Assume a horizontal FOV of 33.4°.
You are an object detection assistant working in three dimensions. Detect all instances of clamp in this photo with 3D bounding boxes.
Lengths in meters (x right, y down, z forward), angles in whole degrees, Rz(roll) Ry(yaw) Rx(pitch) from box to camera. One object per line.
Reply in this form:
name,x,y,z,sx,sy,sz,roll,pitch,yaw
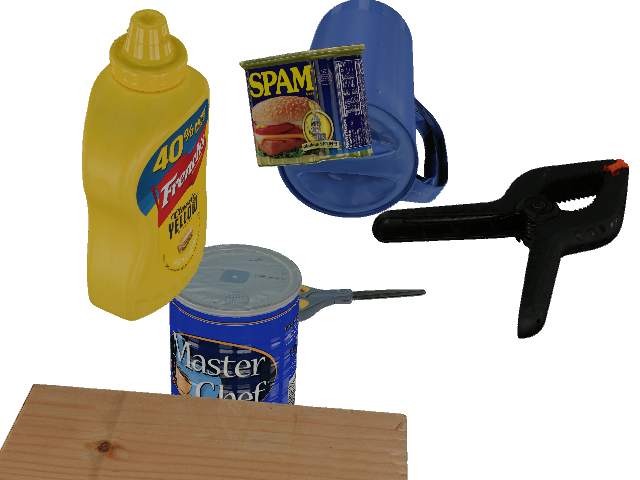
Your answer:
clamp,0.168,-0.006,0.810,0.209,0.036,0.165,-22,42,-23

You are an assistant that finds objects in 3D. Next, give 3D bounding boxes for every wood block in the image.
wood block,-0.060,0.144,0.567,0.206,0.090,0.090,5,30,2

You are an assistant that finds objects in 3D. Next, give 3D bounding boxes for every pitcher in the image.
pitcher,0.045,-0.139,1.080,0.145,0.149,0.242,-11,37,16

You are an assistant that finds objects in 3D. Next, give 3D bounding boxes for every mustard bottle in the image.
mustard bottle,-0.099,-0.048,0.616,0.058,0.192,0.096,24,47,15

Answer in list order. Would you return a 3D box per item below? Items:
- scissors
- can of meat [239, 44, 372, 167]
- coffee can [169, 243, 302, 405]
scissors,0.017,0.070,1.185,0.202,0.016,0.096,3,22,3
can of meat,-0.010,-0.103,0.823,0.102,0.084,0.057,1,11,43
coffee can,-0.068,0.088,0.845,0.103,0.140,0.103,2,27,-1
